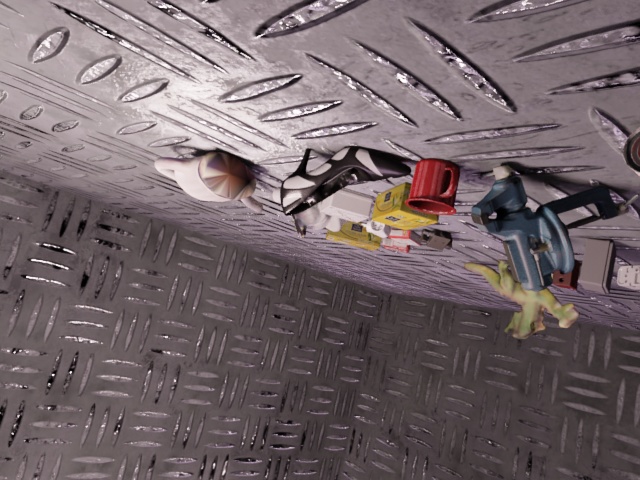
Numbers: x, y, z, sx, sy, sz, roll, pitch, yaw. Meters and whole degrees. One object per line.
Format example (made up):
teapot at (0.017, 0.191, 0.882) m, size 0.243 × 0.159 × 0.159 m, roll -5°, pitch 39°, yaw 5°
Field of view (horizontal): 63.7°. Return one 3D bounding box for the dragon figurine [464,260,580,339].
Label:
dragon figurine at (0.640, 0.195, 1.672) m, size 0.121 × 0.245 × 0.409 m, roll 16°, pitch 169°, yaw -38°

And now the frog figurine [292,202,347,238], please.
frog figurine at (0.004, -0.074, 1.464) m, size 0.160 × 0.124 × 0.135 m, roll -21°, pitch 166°, yaw -11°

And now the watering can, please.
watering can at (-0.237, -0.139, 1.295) m, size 0.345 × 0.105 × 0.224 m, roll 21°, pitch 169°, yaw -38°
